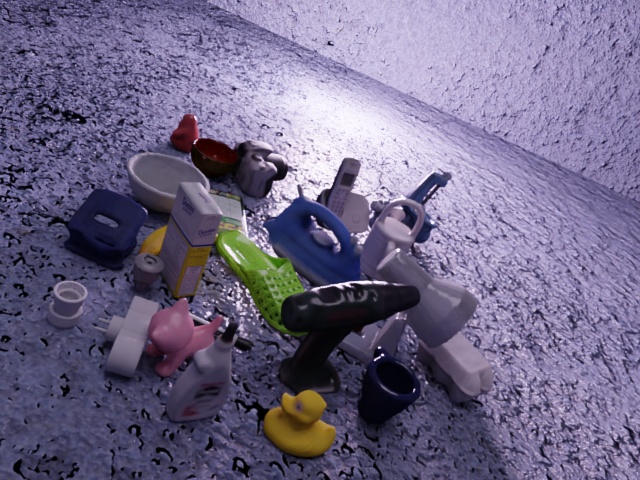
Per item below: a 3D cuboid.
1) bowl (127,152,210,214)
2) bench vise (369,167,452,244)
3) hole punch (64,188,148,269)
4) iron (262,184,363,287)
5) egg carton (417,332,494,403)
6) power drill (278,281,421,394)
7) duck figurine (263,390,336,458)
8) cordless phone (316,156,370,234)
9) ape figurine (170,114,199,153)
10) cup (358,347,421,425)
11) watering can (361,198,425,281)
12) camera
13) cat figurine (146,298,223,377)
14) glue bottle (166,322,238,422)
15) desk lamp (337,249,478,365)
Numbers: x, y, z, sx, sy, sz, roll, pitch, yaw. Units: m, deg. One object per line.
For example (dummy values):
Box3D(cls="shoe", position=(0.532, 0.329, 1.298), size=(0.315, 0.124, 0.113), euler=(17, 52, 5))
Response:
Box3D(cls="bowl", position=(-0.313, -0.103, 1.158), size=(0.168, 0.074, 0.167), euler=(21, 29, -12))
Box3D(cls="bench vise", position=(0.236, -0.084, 1.449), size=(0.208, 0.219, 0.121), euler=(-5, 42, -45))
Box3D(cls="hole punch", position=(-0.358, -0.021, 0.967), size=(0.109, 0.091, 0.101), euler=(25, 28, -5))
Box3D(cls="iron", position=(0.011, 0.004, 1.192), size=(0.257, 0.141, 0.119), euler=(38, 30, 18))
Box3D(cls="egg carton", position=(0.260, 0.239, 1.100), size=(0.107, 0.069, 0.150), euler=(-4, 42, -44))
Box3D(cls="power drill", position=(0.029, 0.147, 0.904), size=(0.230, 0.208, 0.075), euler=(5, 35, -35))
Box3D(cls="duck figurine", position=(-0.020, 0.254, 0.816), size=(0.104, 0.086, 0.077), euler=(25, 29, -6))
Box3D(cls="cordless phone", position=(0.076, -0.109, 1.387), size=(0.148, 0.185, 0.094), euler=(5, 35, -35))
Box3D(cls="ape figurine", position=(-0.324, -0.266, 1.396), size=(0.076, 0.092, 0.078), euler=(44, 32, 27))
Box3D(cls="cup", position=(0.097, 0.241, 0.928), size=(0.092, 0.095, 0.117), euler=(12, 32, -26))
Box3D(cls="watering can", position=(0.162, -0.015, 1.299), size=(0.101, 0.194, 0.172), euler=(15, 31, -22))
Box3D(cls="camera", position=(-0.138, -0.183, 1.412), size=(0.137, 0.100, 0.142), euler=(3, 37, -38))
Box3D(cls="cat figurine", position=(-0.197, 0.135, 0.824), size=(0.128, 0.117, 0.067), euler=(-1, 39, -42))
Box3D(cls="glue bottle", position=(-0.143, 0.171, 0.754), size=(0.078, 0.173, 0.037), euler=(0, 39, -40))
Box3D(cls="desk lamp", position=(0.143, 0.131, 1.023), size=(0.203, 0.213, 0.118), euler=(30, 28, 4))
